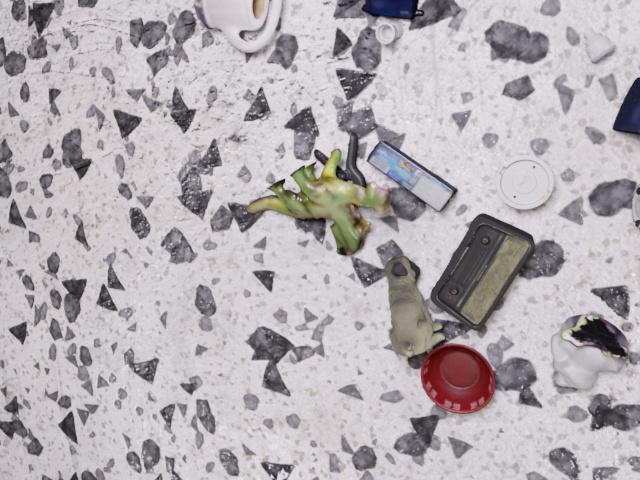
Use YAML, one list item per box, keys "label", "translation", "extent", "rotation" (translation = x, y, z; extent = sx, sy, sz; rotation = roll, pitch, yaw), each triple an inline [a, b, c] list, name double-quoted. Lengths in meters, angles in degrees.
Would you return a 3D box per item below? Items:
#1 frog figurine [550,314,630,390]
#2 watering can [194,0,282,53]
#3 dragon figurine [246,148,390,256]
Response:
- label: "frog figurine"
  translation: [0.541, 0.233, 1.045]
  extent: [0.137, 0.126, 0.155]
  rotation: [4, 135, 13]
- label: "watering can"
  translation: [-0.186, -0.621, 1.213]
  extent: [0.225, 0.105, 0.345]
  rotation: [9, 101, 21]
- label: "dragon figurine"
  translation: [0.004, -0.061, 1.204]
  extent: [0.405, 0.124, 0.242]
  rotation: [-28, 97, 46]
